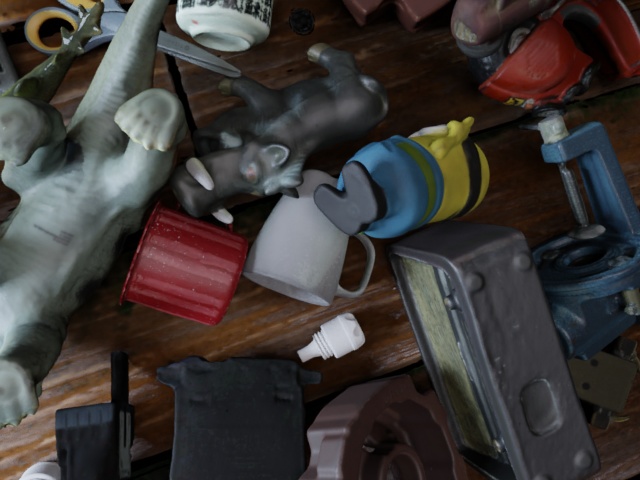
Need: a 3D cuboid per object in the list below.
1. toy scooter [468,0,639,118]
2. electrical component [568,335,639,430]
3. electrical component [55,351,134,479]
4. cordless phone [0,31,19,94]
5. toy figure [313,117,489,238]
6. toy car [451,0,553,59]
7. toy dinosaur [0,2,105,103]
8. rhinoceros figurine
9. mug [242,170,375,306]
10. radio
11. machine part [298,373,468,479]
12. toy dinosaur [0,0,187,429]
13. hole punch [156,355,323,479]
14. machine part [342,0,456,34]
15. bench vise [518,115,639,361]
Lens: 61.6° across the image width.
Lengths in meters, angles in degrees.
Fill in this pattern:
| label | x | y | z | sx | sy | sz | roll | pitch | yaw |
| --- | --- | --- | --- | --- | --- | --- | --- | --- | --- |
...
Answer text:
| label | x | y | z | sx | sy | sz | roll | pitch | yaw |
| --- | --- | --- | --- | --- | --- | --- | --- | --- | --- |
| toy scooter | 0.236 | -0.178 | 0.503 | 0.135 | 0.075 | 0.184 | 44 | 82 | -5 |
| electrical component | 0.280 | 0.141 | 0.539 | 0.078 | 0.045 | 0.102 | 13 | 87 | 19 |
| electrical component | -0.185 | 0.155 | 0.448 | 0.048 | 0.075 | 0.119 | -6 | 74 | -8 |
| cordless phone | -0.325 | -0.180 | 0.423 | 0.147 | 0.089 | 0.184 | -15 | 113 | -8 |
| toy figure | 0.076 | -0.045 | 0.452 | 0.180 | 0.082 | 0.089 | -28 | 111 | -46 |
| toy car | 0.190 | -0.217 | 0.423 | 0.202 | 0.089 | 0.053 | -34 | 70 | -7 |
| toy dinosaur | -0.331 | 0.000 | 0.360 | 0.471 | 0.199 | 0.105 | -47 | 104 | -15 |
| rhinoceros figurine | -0.035 | -0.083 | 0.443 | 0.190 | 0.073 | 0.112 | -29 | 63 | -12 |
| mug | -0.001 | -0.001 | 0.471 | 0.109 | 0.081 | 0.107 | 19 | 78 | -6 |
| radio | 0.144 | 0.100 | 0.466 | 0.073 | 0.131 | 0.229 | -23 | 98 | -13 |
| machine part | 0.058 | 0.205 | 0.454 | 0.179 | 0.056 | 0.179 | 21 | 61 | -42 |
| toy dinosaur | -0.190 | -0.013 | 0.392 | 0.131 | 0.192 | 0.405 | 37 | 79 | -17 |
| hole punch | -0.071 | 0.165 | 0.473 | 0.142 | 0.092 | 0.116 | 2 | 64 | -6 |
| machine part | 0.075 | -0.295 | 0.439 | 0.201 | 0.087 | 0.201 | -36 | 99 | 12 |
| bench vise | 0.267 | -0.010 | 0.492 | 0.224 | 0.129 | 0.240 | -27 | 102 | -6 |
